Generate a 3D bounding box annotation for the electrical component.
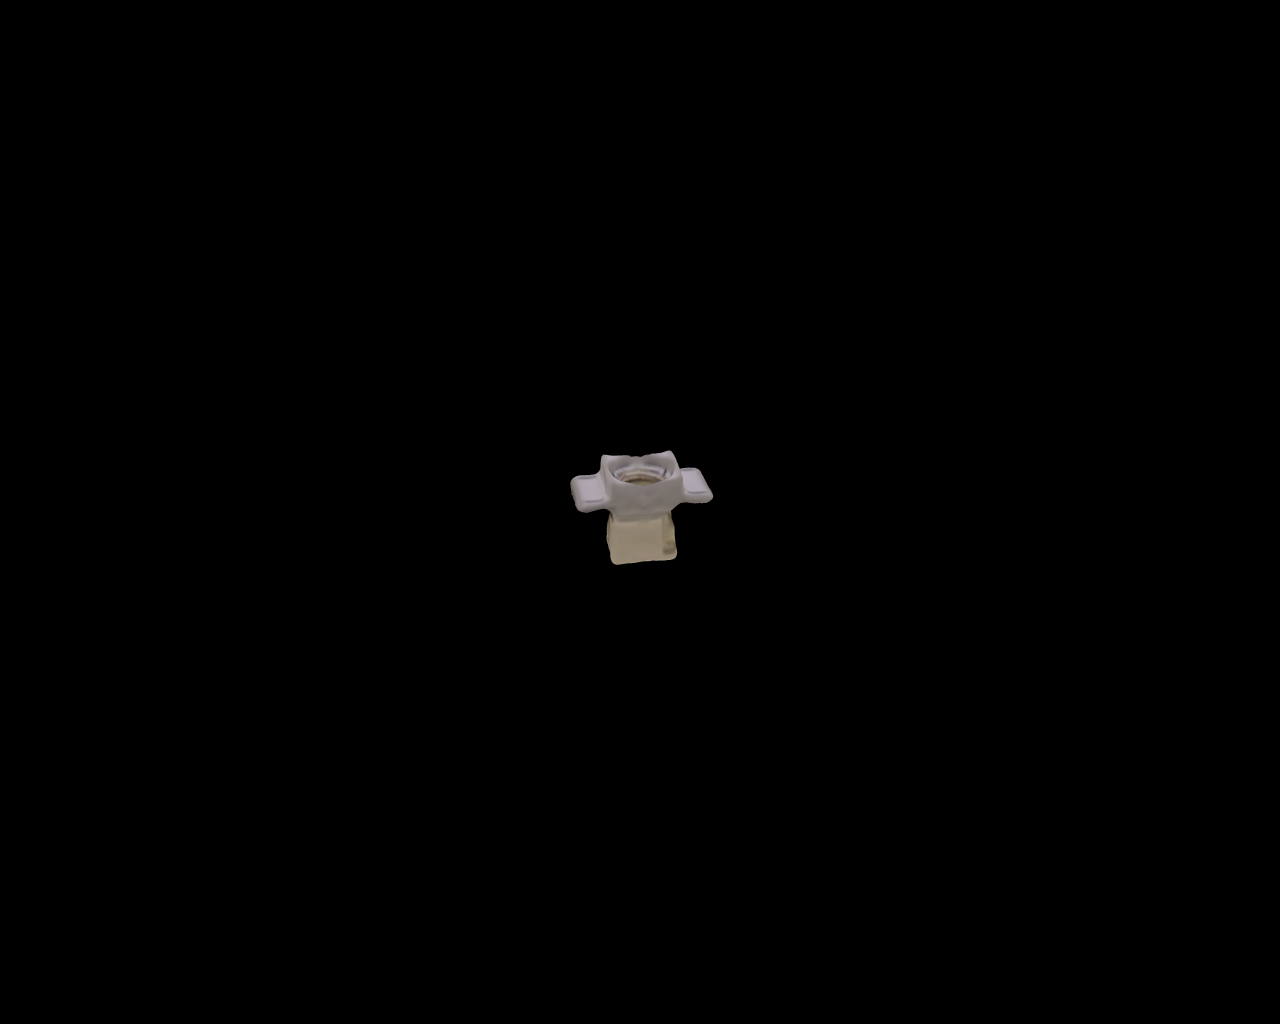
[{"bbox_3d":[0.001,-0.003,0.650,0.081,0.063,0.042,-4,28,-7],"label":"electrical component"}]
